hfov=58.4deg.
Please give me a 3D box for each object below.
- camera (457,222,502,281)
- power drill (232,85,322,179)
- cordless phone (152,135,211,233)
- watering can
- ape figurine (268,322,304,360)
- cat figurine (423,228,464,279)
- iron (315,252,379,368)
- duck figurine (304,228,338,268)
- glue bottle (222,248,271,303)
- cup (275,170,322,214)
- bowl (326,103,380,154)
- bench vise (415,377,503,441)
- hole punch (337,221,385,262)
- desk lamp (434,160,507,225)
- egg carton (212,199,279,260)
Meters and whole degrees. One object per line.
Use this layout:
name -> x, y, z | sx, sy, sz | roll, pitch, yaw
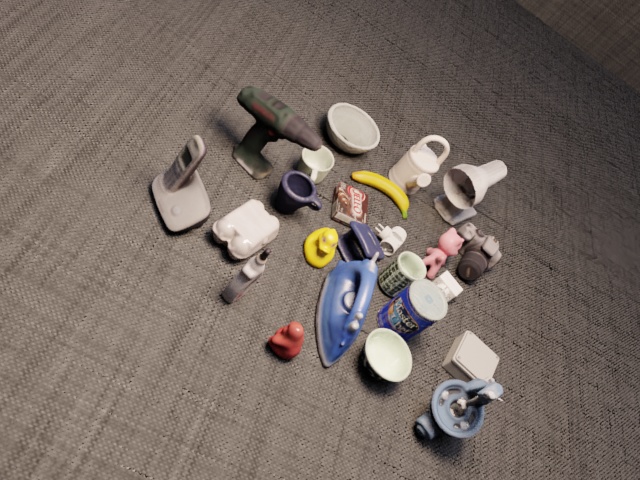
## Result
camera -> 0.425, 0.037, 1.583 | 0.143, 0.100, 0.137 | 43, 46, 1
power drill -> -0.117, -0.243, 1.353 | 0.229, 0.208, 0.076 | 45, 46, 3
cordless phone -> -0.269, -0.114, 1.180 | 0.094, 0.184, 0.147 | -13, 67, -38
watering can -> 0.287, -0.214, 1.605 | 0.101, 0.193, 0.172 | 6, 56, -30
ape figurine -> -0.060, 0.196, 1.161 | 0.078, 0.092, 0.076 | 0, 59, -33
cat figurine -> 0.329, 0.028, 1.515 | 0.067, 0.117, 0.128 | 44, 46, 2
iron -> 0.072, 0.144, 1.250 | 0.119, 0.141, 0.258 | 28, 48, -13
duck figurine -> 0.012, 0.005, 1.347 | 0.078, 0.086, 0.104 | 29, 48, -13
glue bottle -> -0.138, 0.064, 1.148 | 0.037, 0.173, 0.078 | 44, 46, 2
cup -> -0.056, -0.097, 1.369 | 0.118, 0.094, 0.092 | 40, 46, -2
bowl -> 0.081, -0.301, 1.616 | 0.168, 0.074, 0.167 | 17, 51, -22
bench vise -> 0.319, 0.330, 1.225 | 0.121, 0.219, 0.208 | 44, 46, 2
hole punch -> 0.108, 0.007, 1.405 | 0.101, 0.091, 0.108 | -12, 66, -38
desk lamp -> 0.419, -0.142, 1.627 | 0.204, 0.213, 0.118 | -20, 71, -40
egg carton -> -0.161, -0.023, 1.266 | 0.107, 0.069, 0.151 | 46, 46, 3
